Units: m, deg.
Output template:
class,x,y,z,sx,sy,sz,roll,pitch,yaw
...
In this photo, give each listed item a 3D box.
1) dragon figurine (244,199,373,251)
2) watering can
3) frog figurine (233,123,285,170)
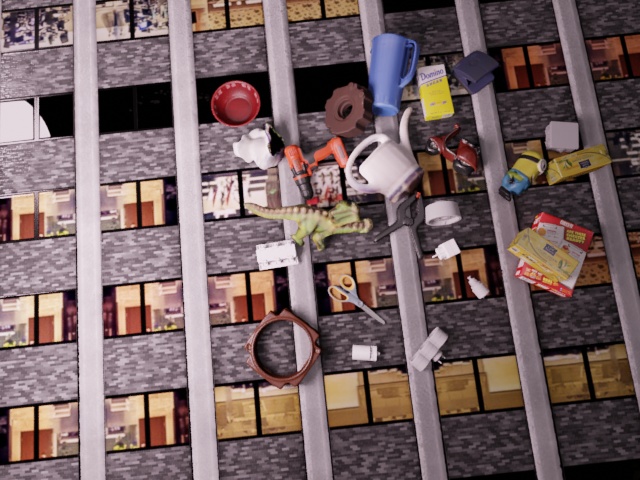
class,x,y,z,sx,sy,sz,roll,pitch,yaw
dragon figurine,0.005,-0.076,1.509,0.240,0.407,0.124,-25,61,36
watering can,0.241,-0.262,1.637,0.225,0.102,0.351,44,74,7
frog figurine,-0.197,-0.291,1.662,0.158,0.123,0.137,-19,89,34
